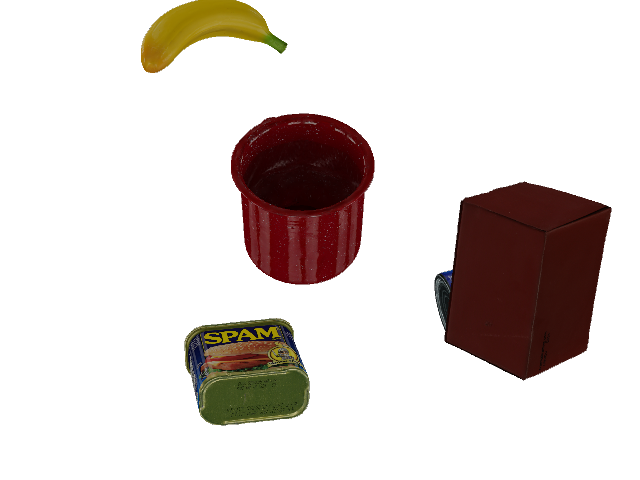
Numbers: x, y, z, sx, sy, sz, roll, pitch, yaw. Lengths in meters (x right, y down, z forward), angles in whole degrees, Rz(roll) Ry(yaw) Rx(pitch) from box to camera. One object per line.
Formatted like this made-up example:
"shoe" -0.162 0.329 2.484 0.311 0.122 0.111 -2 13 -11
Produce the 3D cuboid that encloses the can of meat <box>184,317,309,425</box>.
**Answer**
"can of meat" -0.065 0.117 0.947 0.102 0.057 0.084 -5 27 -12

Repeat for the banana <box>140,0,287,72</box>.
"banana" -0.111 -0.202 1.027 0.070 0.037 0.197 44 38 20

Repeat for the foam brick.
"foam brick" 0.098 0.017 0.512 0.052 0.078 0.051 -16 30 -40

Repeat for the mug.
"mug" -0.017 -0.033 0.723 0.093 0.117 0.081 -18 -38 -16

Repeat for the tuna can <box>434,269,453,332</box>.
"tuna can" 0.156 0.074 1.194 0.033 0.086 0.086 -14 2 -8
